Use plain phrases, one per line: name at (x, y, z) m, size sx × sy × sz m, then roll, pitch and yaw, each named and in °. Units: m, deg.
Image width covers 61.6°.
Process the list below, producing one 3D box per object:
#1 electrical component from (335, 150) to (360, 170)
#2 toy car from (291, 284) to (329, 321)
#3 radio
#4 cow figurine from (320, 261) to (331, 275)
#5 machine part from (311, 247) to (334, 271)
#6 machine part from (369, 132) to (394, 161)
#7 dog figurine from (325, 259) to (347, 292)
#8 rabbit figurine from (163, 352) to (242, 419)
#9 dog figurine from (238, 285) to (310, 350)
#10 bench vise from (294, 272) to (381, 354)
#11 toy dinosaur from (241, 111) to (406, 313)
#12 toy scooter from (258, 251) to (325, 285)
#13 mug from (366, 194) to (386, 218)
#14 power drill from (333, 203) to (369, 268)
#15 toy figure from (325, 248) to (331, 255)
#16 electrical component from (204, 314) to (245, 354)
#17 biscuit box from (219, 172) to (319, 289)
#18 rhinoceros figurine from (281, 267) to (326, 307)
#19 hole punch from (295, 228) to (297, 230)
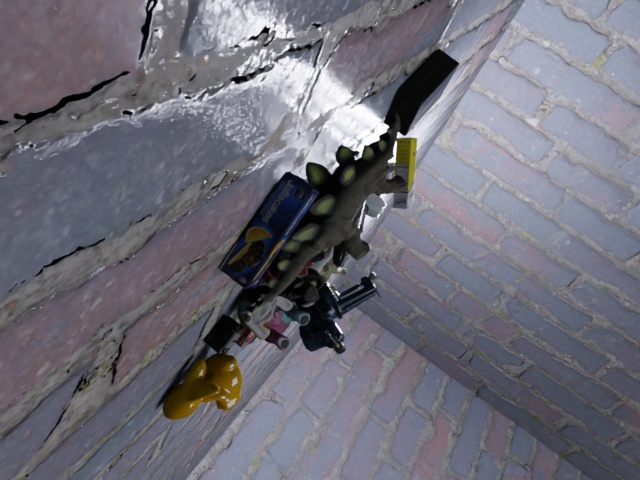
electrical component at (0.062, -0.175, 1.217) m, size 0.094 × 0.021 × 0.063 m, roll -51°, pitch 171°, yaw -19°
toy car at (-0.040, 0.164, 1.496) m, size 0.202 × 0.053 × 0.089 m, roll -11°, pitch 128°, yaw -61°
radio at (0.258, -0.372, 1.367) m, size 0.229 × 0.073 × 0.131 m, roll -47°, pitch 170°, yaw -33°
cow figurine at (-0.045, 0.114, 1.596) m, size 0.195 × 0.085 × 0.127 m, roll -41°, pitch 166°, yaw -40°
machine part at (-0.031, 0.060, 1.462) m, size 0.243 × 0.079 × 0.079 m, roll -46°, pitch 169°, yaw -51°
machine part at (0.160, -0.237, 1.398) m, size 0.139 × 0.039 × 0.084 m, roll -31°, pitch 122°, yaw -56°
dog figurine at (0.003, 0.084, 1.758) m, size 0.172 × 0.121 × 0.190 m, roll -55°, pitch 158°, yaw -18°
rabbit figurine at (-0.254, 0.325, 1.157) m, size 0.173 × 0.122 × 0.162 m, roll -25°, pitch 164°, yaw -33°
dog figurine at (-0.133, 0.165, 1.259) m, size 0.108 × 0.191 × 0.219 m, roll -56°, pitch -154°, yaw -9°
bench vise at (0.047, 0.161, 1.317) m, size 0.241 × 0.224 × 0.128 m, roll -28°, pitch 130°, yaw -10°
toy dinosaur at (0.018, -0.044, 1.018) m, size 0.198 × 0.105 × 0.471 m, roll 26°, pitch 96°, yaw -48°
toy scooter at (-0.082, 0.062, 1.166) m, size 0.135 × 0.075 × 0.184 m, roll -27°, pitch 174°, yaw 35°
mug at (0.154, -0.123, 1.667) m, size 0.109 × 0.107 × 0.080 m, roll -45°, pitch 169°, yaw -40°
power drill at (0.083, -0.044, 1.536) m, size 0.207 × 0.086 × 0.231 m, roll -18°, pitch 121°, yaw -75°
toy figure at (-0.006, -0.006, 1.330) m, size 0.089 × 0.082 × 0.180 m, roll -42°, pitch 175°, yaw -6°
electrical component at (-0.205, 0.208, 1.172) m, size 0.075 × 0.048 × 0.119 m, roll -52°, pitch 170°, yaw -13°
biscuit box at (-0.083, -0.017, 0.898) m, size 0.202 × 0.059 × 0.063 m, roll -56°, pitch 172°, yaw 6°
rhinoceros figurine at (-0.049, 0.091, 1.271) m, size 0.112 × 0.073 × 0.190 m, roll -27°, pitch -155°, yaw -17°
hole punch at (-0.009, -0.037, 1.163) m, size 0.116 × 0.092 × 0.142 m, roll -48°, pitch 174°, yaw -18°
